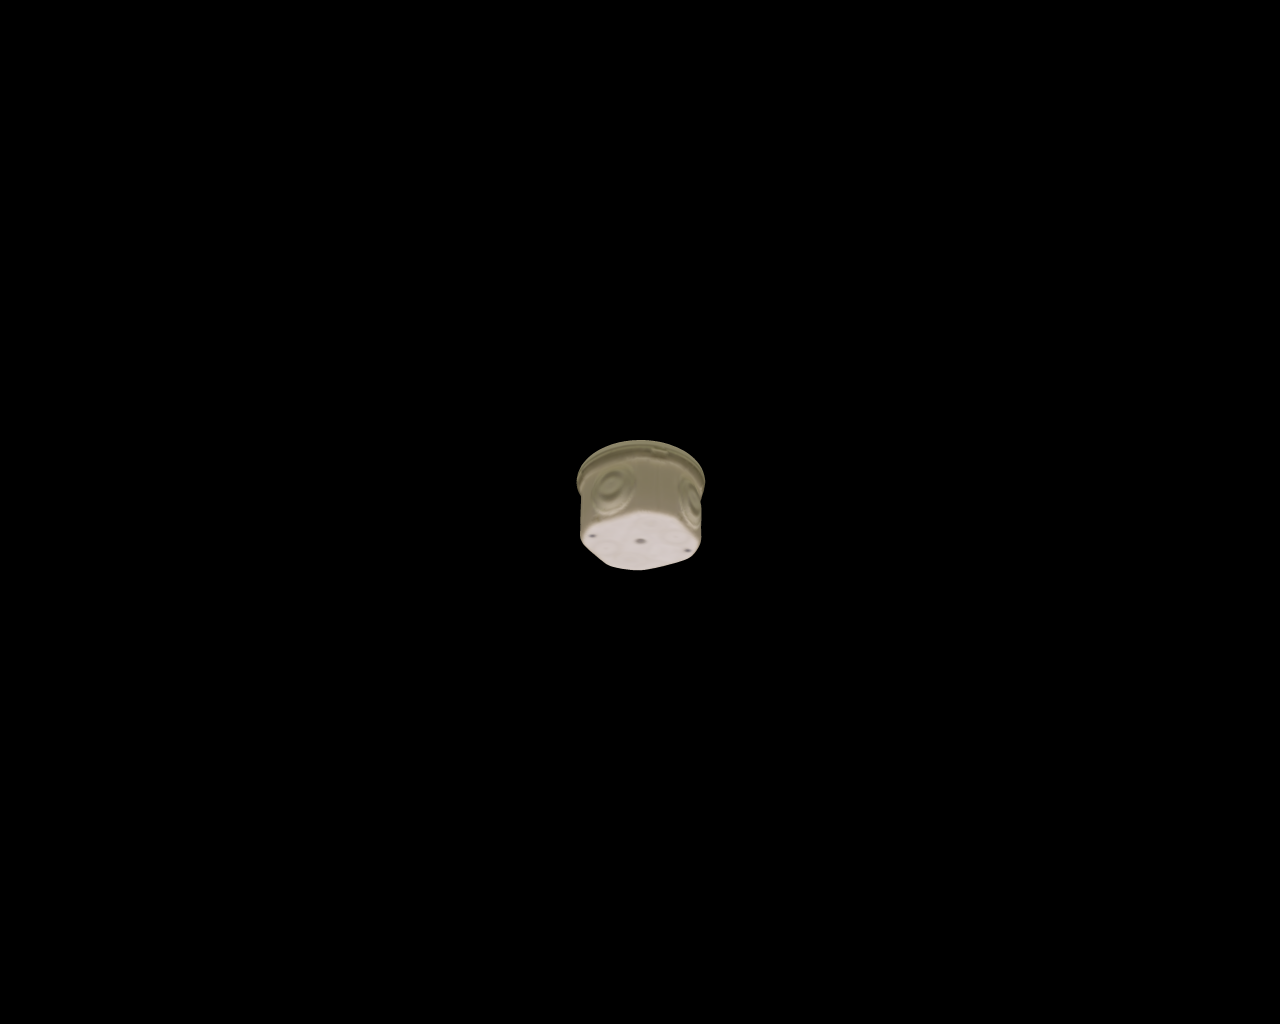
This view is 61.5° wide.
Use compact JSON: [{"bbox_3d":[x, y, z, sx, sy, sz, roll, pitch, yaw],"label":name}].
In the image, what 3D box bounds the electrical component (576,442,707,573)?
[{"bbox_3d":[0.001,-0.003,0.650,0.080,0.051,0.080,0,-32,0],"label":"electrical component"}]
